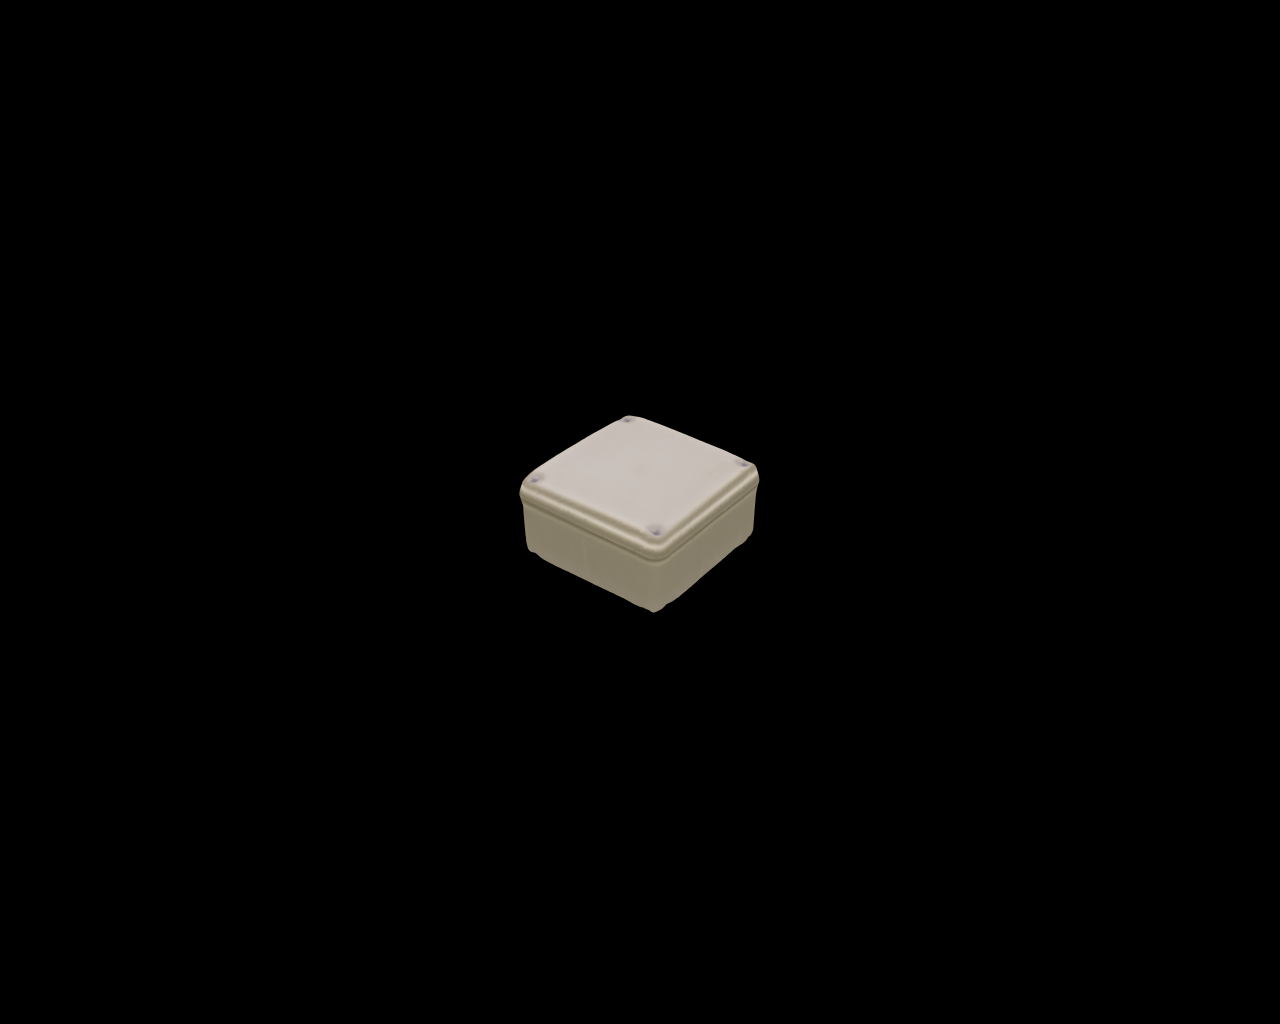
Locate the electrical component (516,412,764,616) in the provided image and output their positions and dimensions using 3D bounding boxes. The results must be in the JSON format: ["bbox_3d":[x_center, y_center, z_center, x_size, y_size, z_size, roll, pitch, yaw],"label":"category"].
[{"bbox_3d":[0.001,-0.003,0.650,0.109,0.056,0.109,24,41,31],"label":"electrical component"}]
